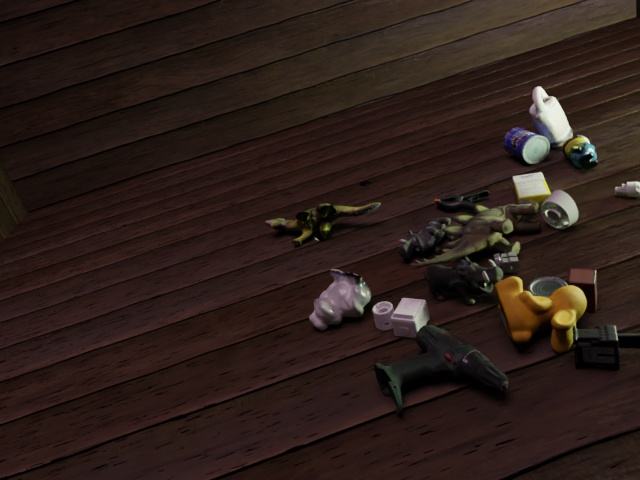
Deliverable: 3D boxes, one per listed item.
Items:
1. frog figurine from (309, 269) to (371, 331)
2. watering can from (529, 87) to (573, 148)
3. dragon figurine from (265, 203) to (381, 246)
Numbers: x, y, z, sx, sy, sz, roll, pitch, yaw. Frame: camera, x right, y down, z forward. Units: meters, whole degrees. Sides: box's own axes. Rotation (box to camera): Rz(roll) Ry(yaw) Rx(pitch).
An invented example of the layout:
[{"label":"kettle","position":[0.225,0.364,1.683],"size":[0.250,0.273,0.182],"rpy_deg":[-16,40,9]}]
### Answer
[{"label":"frog figurine","position":[0.052,0.165,1.315],"size":[0.138,0.121,0.161],"rpy_deg":[16,76,37]},{"label":"watering can","position":[0.823,-0.429,1.858],"size":[0.103,0.222,0.355],"rpy_deg":[-24,20,34]},{"label":"dragon figurine","position":[0.006,-0.091,1.817],"size":[0.410,0.120,0.246],"rpy_deg":[-14,18,3]}]
